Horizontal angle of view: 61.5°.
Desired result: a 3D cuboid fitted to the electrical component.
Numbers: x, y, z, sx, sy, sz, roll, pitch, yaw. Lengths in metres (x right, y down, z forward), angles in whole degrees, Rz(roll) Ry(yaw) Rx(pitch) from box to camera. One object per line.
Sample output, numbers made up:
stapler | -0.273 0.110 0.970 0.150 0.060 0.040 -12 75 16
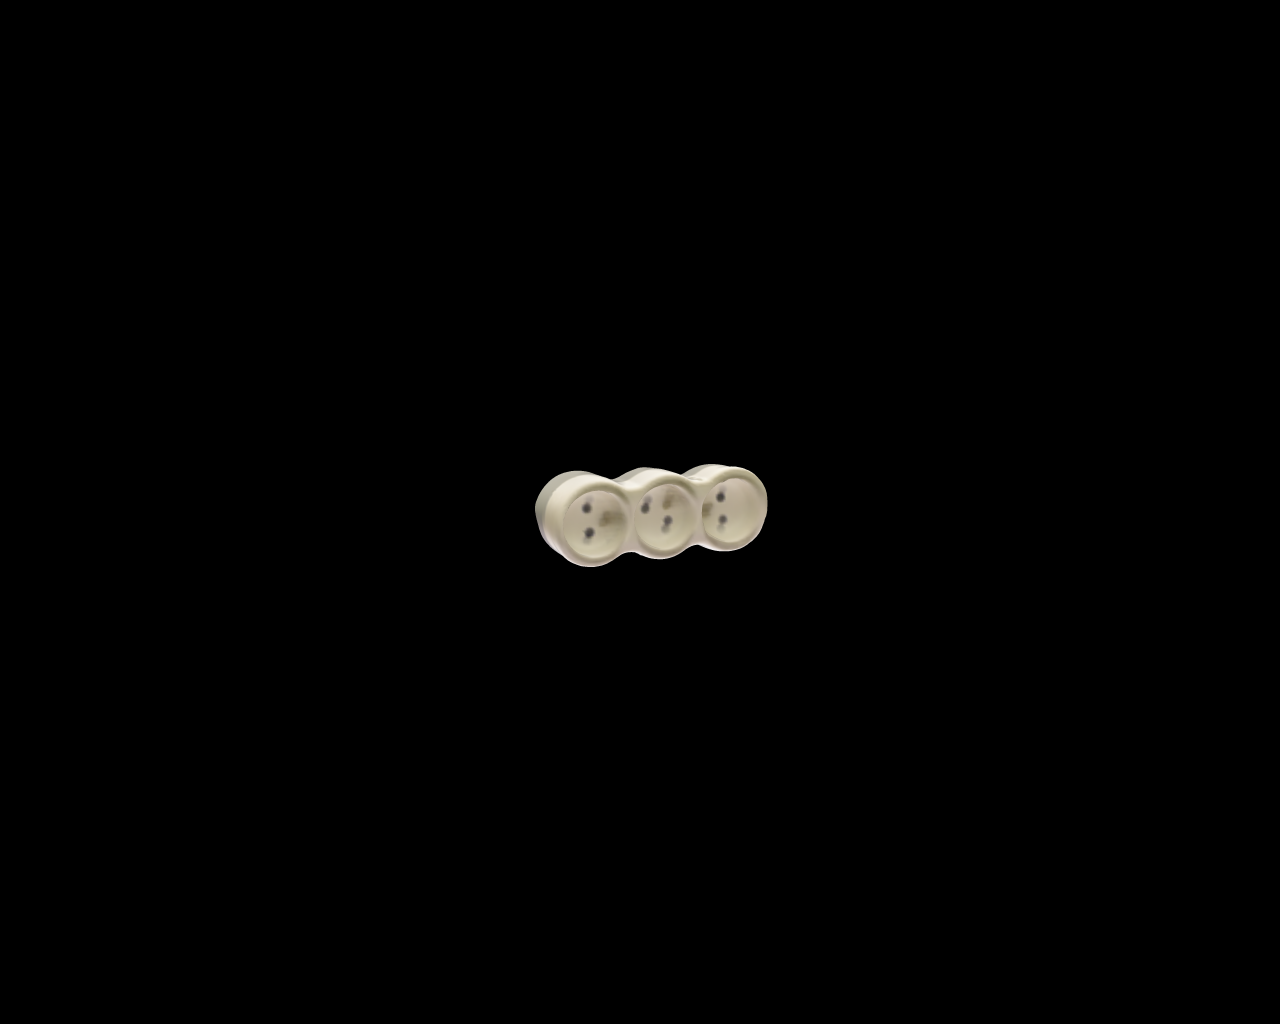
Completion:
electrical component | 0.001 -0.003 0.650 0.138 0.052 0.074 -5 12 -24
